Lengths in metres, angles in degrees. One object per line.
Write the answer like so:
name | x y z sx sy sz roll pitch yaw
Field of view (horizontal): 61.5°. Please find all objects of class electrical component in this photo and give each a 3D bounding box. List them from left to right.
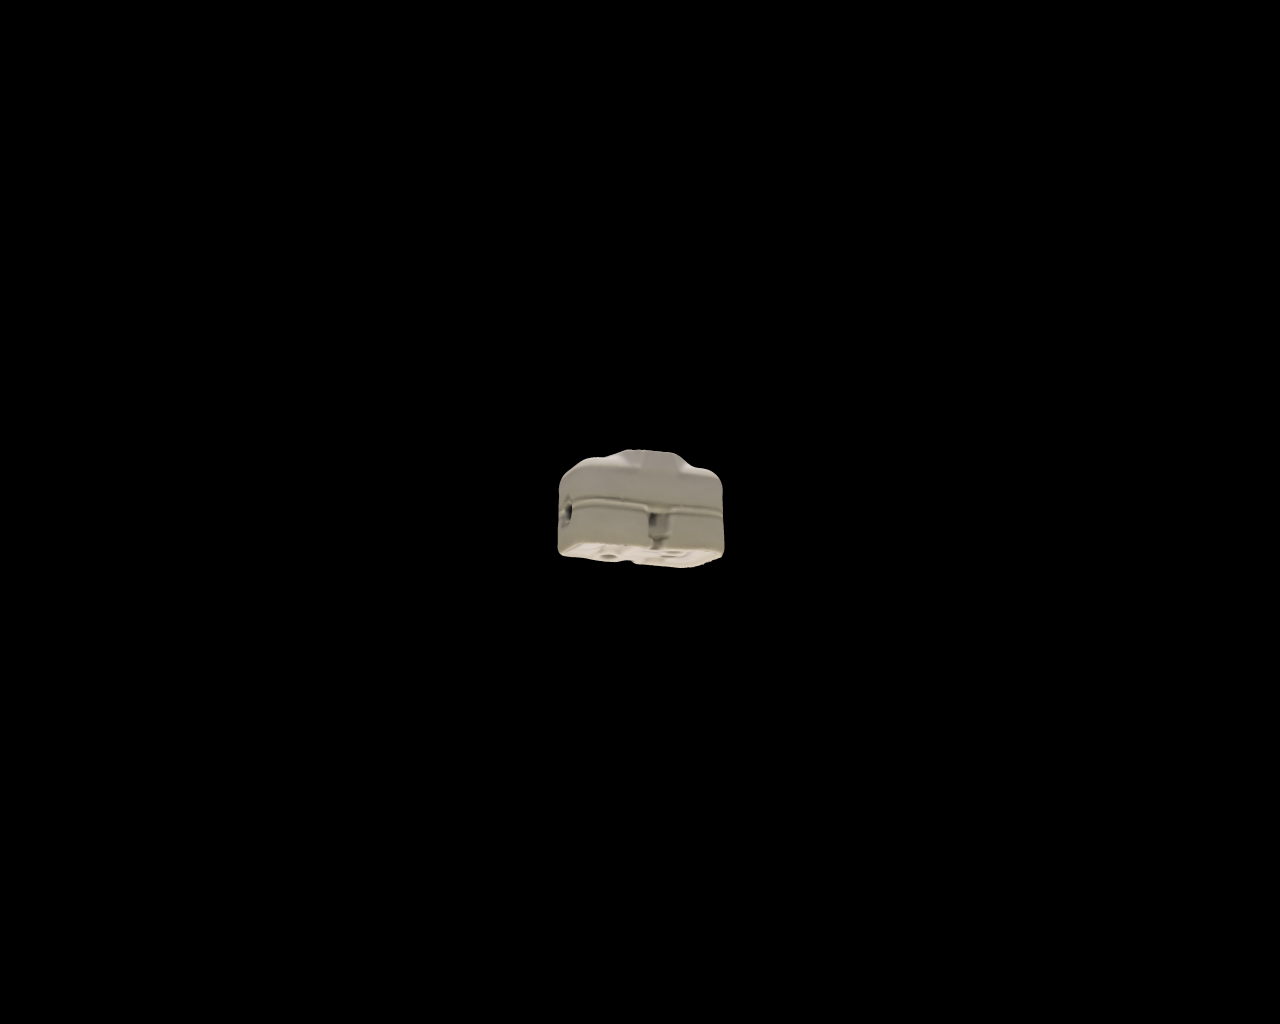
electrical component | 0.001 -0.003 0.650 0.095 0.059 0.053 6 -15 -22
